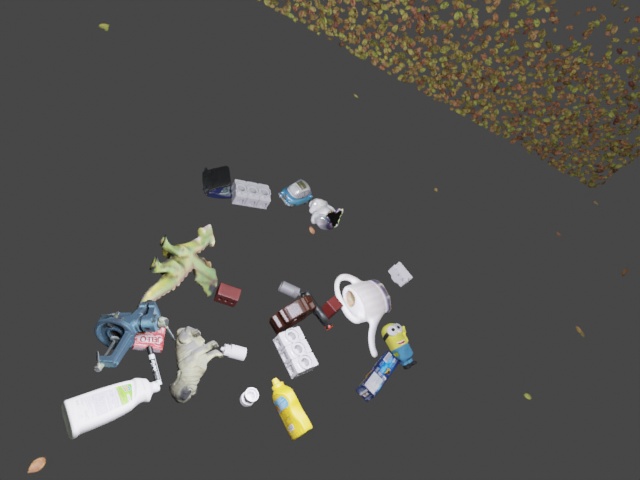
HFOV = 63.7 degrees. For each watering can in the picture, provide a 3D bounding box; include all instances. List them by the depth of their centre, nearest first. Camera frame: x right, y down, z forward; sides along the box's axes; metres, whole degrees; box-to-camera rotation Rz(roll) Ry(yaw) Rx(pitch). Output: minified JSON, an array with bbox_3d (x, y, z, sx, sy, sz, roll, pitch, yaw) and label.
[{"bbox_3d":[0.187,0.275,1.998,0.225,0.102,0.353,-10,60,-38],"label":"watering can"}]

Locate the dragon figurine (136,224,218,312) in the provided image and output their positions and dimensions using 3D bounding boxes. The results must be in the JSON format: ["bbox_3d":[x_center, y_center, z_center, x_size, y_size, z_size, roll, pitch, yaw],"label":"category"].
[{"bbox_3d":[-0.454,0.111,1.748,0.241,0.120,0.420,26,53,-23],"label":"dragon figurine"}]

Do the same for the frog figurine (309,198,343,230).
[{"bbox_3d":[0.007,-0.112,2.234,0.160,0.120,0.139,21,42,37],"label":"frog figurine"}]
